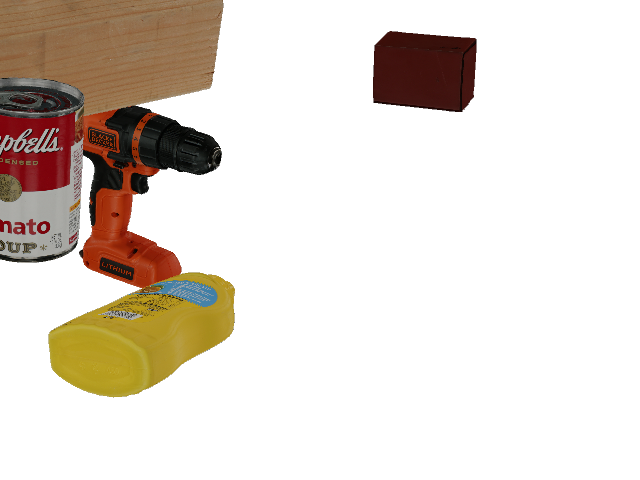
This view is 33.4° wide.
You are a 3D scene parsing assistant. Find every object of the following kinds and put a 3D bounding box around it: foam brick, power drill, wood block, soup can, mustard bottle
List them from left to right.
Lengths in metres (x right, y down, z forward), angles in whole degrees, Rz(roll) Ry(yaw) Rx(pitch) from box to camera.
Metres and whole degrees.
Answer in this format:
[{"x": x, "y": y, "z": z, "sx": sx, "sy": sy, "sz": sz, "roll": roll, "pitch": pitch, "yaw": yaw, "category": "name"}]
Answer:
[{"x": -0.187, "y": -0.045, "z": 0.682, "sx": 0.068, "sy": 0.102, "sz": 0.068, "roll": 7, "pitch": 25, "yaw": -3, "category": "soup can"}, {"x": -0.190, "y": -0.159, "z": 0.843, "sx": 0.205, "sy": 0.091, "sz": 0.090, "roll": -18, "pitch": 49, "yaw": -33, "category": "wood block"}, {"x": -0.181, "y": -0.045, "z": 1.080, "sx": 0.185, "sy": 0.188, "sz": 0.057, "roll": 18, "pitch": 32, "yaw": 24, "category": "power drill"}, {"x": -0.126, "y": 0.067, "z": 0.873, "sx": 0.096, "sy": 0.058, "sz": 0.191, "roll": 4, "pitch": 16, "yaw": 26, "category": "mustard bottle"}, {"x": 0.087, "y": -0.142, "z": 0.895, "sx": 0.078, "sy": 0.051, "sz": 0.053, "roll": 9, "pitch": 26, "yaw": 18, "category": "foam brick"}]
